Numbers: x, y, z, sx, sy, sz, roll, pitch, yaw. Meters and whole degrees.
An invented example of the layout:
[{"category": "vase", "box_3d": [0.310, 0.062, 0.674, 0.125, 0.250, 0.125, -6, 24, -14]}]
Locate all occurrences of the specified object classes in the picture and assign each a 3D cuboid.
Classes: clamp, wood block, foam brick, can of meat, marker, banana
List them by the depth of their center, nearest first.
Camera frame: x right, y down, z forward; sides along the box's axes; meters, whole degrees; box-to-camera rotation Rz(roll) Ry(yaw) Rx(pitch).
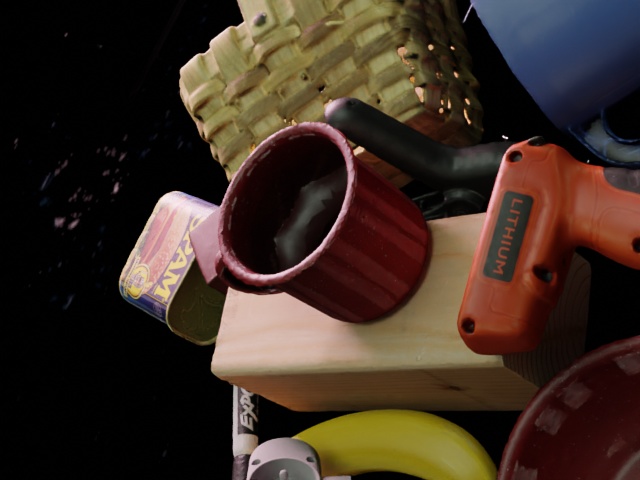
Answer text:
[{"category": "clamp", "box_3d": [0.080, -0.035, 0.630, 0.172, 0.120, 0.039, 0, 52, 16]}, {"category": "wood block", "box_3d": [0.045, 0.049, 0.640, 0.207, 0.090, 0.090, -7, 63, 39]}, {"category": "banana", "box_3d": [0.030, 0.136, 0.644, 0.198, 0.037, 0.069, -6, 64, 40]}, {"category": "marker", "box_3d": [-0.051, 0.120, 0.738, 0.020, 0.020, 0.121, -22, 54, 32]}, {"category": "foam brick", "box_3d": [-0.043, 0.012, 0.749, 0.053, 0.078, 0.051, -41, 45, 17]}, {"category": "can of meat", "box_3d": [-0.098, 0.018, 0.811, 0.084, 0.057, 0.102, 21, 82, 49]}]

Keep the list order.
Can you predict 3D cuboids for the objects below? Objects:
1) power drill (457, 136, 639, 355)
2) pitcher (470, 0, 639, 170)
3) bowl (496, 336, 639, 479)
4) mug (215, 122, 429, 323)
[{"category": "power drill", "box_3d": [0.160, 0.033, 0.471, 0.188, 0.057, 0.184, 11, 77, 29]}, {"category": "pitcher", "box_3d": [0.211, -0.163, 0.593, 0.243, 0.149, 0.145, -32, 27, 21]}, {"category": "bowl", "box_3d": [0.167, 0.130, 0.511, 0.162, 0.055, 0.162, -21, 55, 33]}, {"category": "mug", "box_3d": [-0.004, 0.001, 0.584, 0.117, 0.081, 0.093, -30, 50, 26]}]
